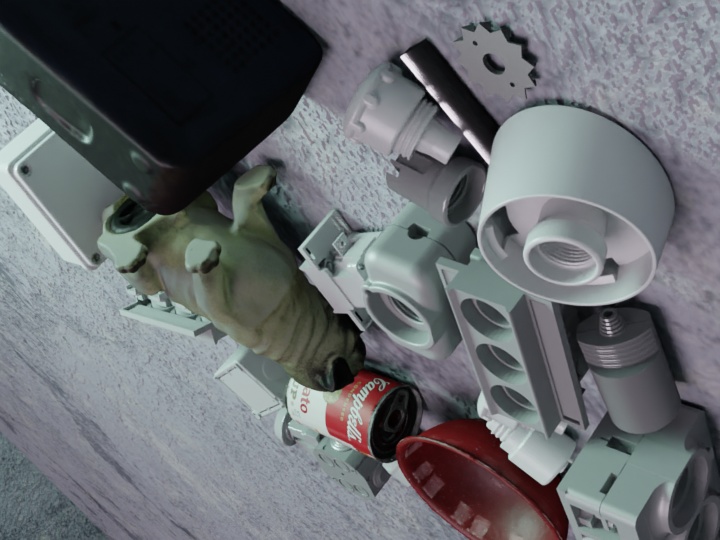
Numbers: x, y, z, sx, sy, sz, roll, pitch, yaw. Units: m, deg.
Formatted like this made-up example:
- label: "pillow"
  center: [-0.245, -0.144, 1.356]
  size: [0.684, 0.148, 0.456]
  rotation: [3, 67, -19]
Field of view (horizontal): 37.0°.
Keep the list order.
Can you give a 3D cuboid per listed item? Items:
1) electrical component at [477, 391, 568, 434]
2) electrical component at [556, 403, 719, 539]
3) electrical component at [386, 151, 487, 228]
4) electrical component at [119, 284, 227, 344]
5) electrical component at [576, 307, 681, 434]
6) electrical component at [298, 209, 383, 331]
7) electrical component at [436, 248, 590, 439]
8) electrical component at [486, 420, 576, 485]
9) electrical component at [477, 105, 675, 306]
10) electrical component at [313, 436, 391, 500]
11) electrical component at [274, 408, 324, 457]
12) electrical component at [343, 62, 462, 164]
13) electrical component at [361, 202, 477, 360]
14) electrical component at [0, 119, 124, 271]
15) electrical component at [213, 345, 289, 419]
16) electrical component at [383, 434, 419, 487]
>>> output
- label: "electrical component"
  center: [0.116, 0.092, 0.743]
  size: [0.062, 0.048, 0.048]
  rotation: [27, 152, 12]
- label: "electrical component"
  center: [0.192, 0.160, 0.694]
  size: [0.062, 0.089, 0.150]
  rotation: [17, 146, 40]
- label: "electrical component"
  center: [0.043, -0.051, 0.618]
  size: [0.046, 0.040, 0.040]
  rotation: [31, 153, 30]
- label: "electrical component"
  center: [-0.156, 0.020, 0.972]
  size: [0.121, 0.079, 0.063]
  rotation: [10, 120, 46]
- label: "electrical component"
  center: [0.156, 0.053, 0.626]
  size: [0.043, 0.043, 0.081]
  rotation: [13, 143, 44]
- label: "electrical component"
  center: [0.000, 0.000, 0.756]
  size: [0.064, 0.042, 0.081]
  rotation: [-3, 132, 51]
- label: "electrical component"
  center: [0.101, 0.037, 0.651]
  size: [0.079, 0.063, 0.121]
  rotation: [20, 148, 37]
- label: "electrical component"
  center: [0.121, 0.123, 0.788]
  size: [0.078, 0.040, 0.040]
  rotation: [37, 154, 7]
- label: "electrical component"
  center: [0.109, -0.029, 0.549]
  size: [0.099, 0.064, 0.099]
  rotation: [15, 148, 10]
- label: "electrical component"
  center: [-0.001, 0.177, 1.029]
  size: [0.080, 0.051, 0.080]
  rotation: [32, 153, 18]
- label: "electrical component"
  center: [-0.051, 0.157, 1.074]
  size: [0.055, 0.048, 0.066]
  rotation: [14, 145, 30]
- label: "electrical component"
  center: [0.025, -0.081, 0.590]
  size: [0.062, 0.048, 0.048]
  rotation: [31, 154, 3]
- label: "electrical component"
  center: [0.041, 0.011, 0.697]
  size: [0.054, 0.059, 0.095]
  rotation: [24, 150, 31]
- label: "electrical component"
  center: [-0.215, -0.075, 0.851]
  size: [0.056, 0.108, 0.108]
  rotation: [12, 143, 49]
- label: "electrical component"
  center: [-0.088, 0.093, 1.001]
  size: [0.062, 0.061, 0.096]
  rotation: [43, 154, -6]
- label: "electrical component"
  center: [0.055, 0.176, 0.961]
  size: [0.062, 0.043, 0.043]
  rotation: [37, 154, 3]
